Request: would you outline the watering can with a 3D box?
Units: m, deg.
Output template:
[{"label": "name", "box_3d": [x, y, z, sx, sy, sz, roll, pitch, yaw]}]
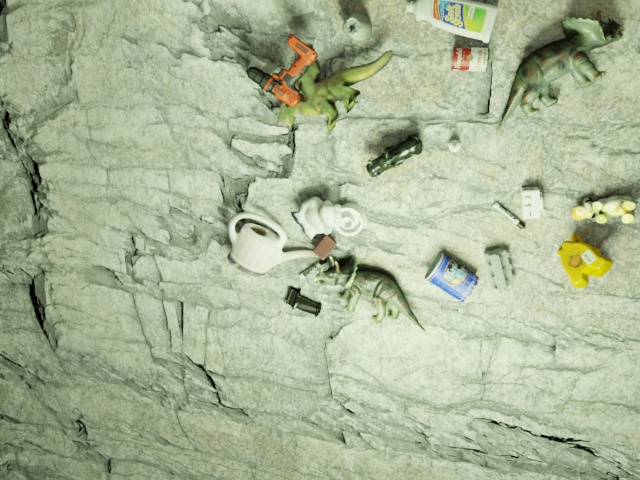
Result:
[{"label": "watering can", "box_3d": [-0.183, 0.041, 1.827, 0.347, 0.106, 0.221, 30, 114, -5]}]

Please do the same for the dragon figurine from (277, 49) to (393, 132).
[{"label": "dragon figurine", "box_3d": [0.016, -0.494, 1.606, 0.244, 0.123, 0.405, 46, 112, 7]}]

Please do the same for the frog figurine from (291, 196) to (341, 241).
[{"label": "frog figurine", "box_3d": [0.005, -0.086, 1.718, 0.158, 0.122, 0.139, -30, 74, 22]}]
